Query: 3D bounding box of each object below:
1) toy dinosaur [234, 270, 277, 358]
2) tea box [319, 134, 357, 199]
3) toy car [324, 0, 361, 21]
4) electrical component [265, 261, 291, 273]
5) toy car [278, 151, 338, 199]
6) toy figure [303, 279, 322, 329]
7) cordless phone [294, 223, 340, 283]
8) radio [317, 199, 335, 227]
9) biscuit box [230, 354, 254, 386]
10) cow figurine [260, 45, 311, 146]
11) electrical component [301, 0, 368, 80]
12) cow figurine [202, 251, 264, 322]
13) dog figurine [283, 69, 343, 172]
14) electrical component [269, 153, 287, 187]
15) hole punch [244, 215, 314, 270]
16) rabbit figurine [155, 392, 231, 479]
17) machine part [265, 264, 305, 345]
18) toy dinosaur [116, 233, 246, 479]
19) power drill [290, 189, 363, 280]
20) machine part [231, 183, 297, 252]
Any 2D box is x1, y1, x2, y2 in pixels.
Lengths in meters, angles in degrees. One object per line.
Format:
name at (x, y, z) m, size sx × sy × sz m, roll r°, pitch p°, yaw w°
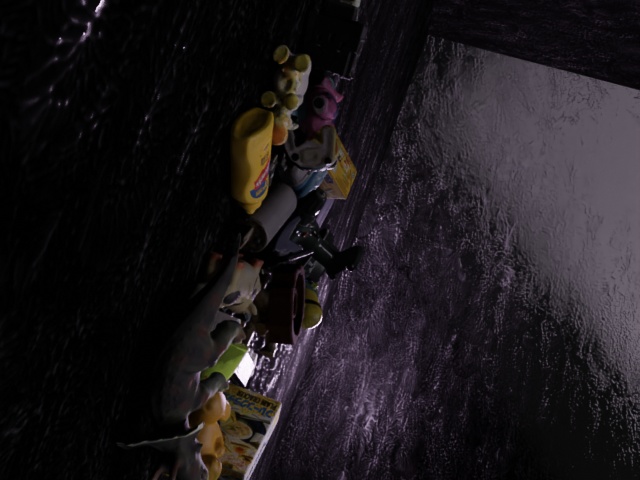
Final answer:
toy dinosaur at (-0.130, 0.179, 1.298) m, size 0.470 × 0.105 × 0.198 m, roll 102°, pitch 7°, yaw -58°
tea box at (0.025, -0.192, 1.376) m, size 0.169 × 0.068 × 0.098 m, roll 57°, pitch 48°, yaw -46°
toy car at (0.049, -0.493, 1.096) m, size 0.056 × 0.074 × 0.201 m, roll -59°, pitch 165°, yaw -65°
electrical component at (-0.095, 0.028, 1.368) m, size 0.119 × 0.048 × 0.074 m, roll -56°, pitch 163°, yaw -54°
toy car at (-0.041, -0.169, 1.173) m, size 0.161 × 0.109 × 0.103 m, roll -57°, pitch 148°, yaw 6°
toy figure at (-0.038, 0.157, 1.397) m, size 0.180 × 0.089 × 0.082 m, roll -91°, pitch -172°, yaw -66°
cordless phone at (-0.035, 0.012, 1.338) m, size 0.146 × 0.089 × 0.184 m, roll -53°, pitch 149°, yaw -14°
radio at (-0.019, -0.095, 1.493) m, size 0.131 × 0.073 × 0.229 m, roll 99°, pitch 15°, yaw -50°
biscuit box at (-0.196, 0.275, 1.211) m, size 0.202 × 0.063 × 0.059 m, roll 88°, pitch 24°, yaw -65°
cow figurine at (-0.062, -0.252, 0.958) m, size 0.098 × 0.068 × 0.167 m, roll -59°, pitch 167°, yaw -76°
electrical component at (0.027, -0.390, 1.041) m, size 0.058 × 0.115 × 0.134 m, roll -61°, pitch 166°, yaw -67°
cow figurine at (-0.158, 0.088, 0.999) m, size 0.195 × 0.086 × 0.127 m, roll 13°, pitch 97°, yaw -78°
dog figurine at (-0.005, -0.252, 1.107) m, size 0.219 × 0.109 × 0.191 m, roll -62°, pitch 143°, yaw -64°
electrical component at (-0.099, -0.133, 1.028) m, size 0.102 × 0.045 × 0.078 m, roll -39°, pitch 145°, yaw -73°
hole punch at (-0.093, 0.009, 1.124) m, size 0.116 × 0.142 × 0.092 m, roll -23°, pitch 99°, yaw -45°
rabbit figurine at (-0.223, 0.360, 1.046) m, size 0.162 × 0.122 × 0.173 m, roll -51°, pitch 157°, yaw -78°
machine part at (-0.070, 0.134, 1.145) m, size 0.179 × 0.056 × 0.179 m, roll 3°, pitch 91°, yaw -82°
toy dinosaur at (-0.211, 0.191, 0.829) m, size 0.192 × 0.131 × 0.404 m, roll -40°, pitch 141°, yaw -74°
power drill at (-0.002, -0.004, 1.208) m, size 0.232 × 0.207 × 0.086 m, roll -32°, pitch -143°, yaw 41°
machine part at (-0.107, -0.047, 1.055) m, size 0.243 × 0.079 × 0.079 m, roll -59°, pitch 165°, yaw -57°
